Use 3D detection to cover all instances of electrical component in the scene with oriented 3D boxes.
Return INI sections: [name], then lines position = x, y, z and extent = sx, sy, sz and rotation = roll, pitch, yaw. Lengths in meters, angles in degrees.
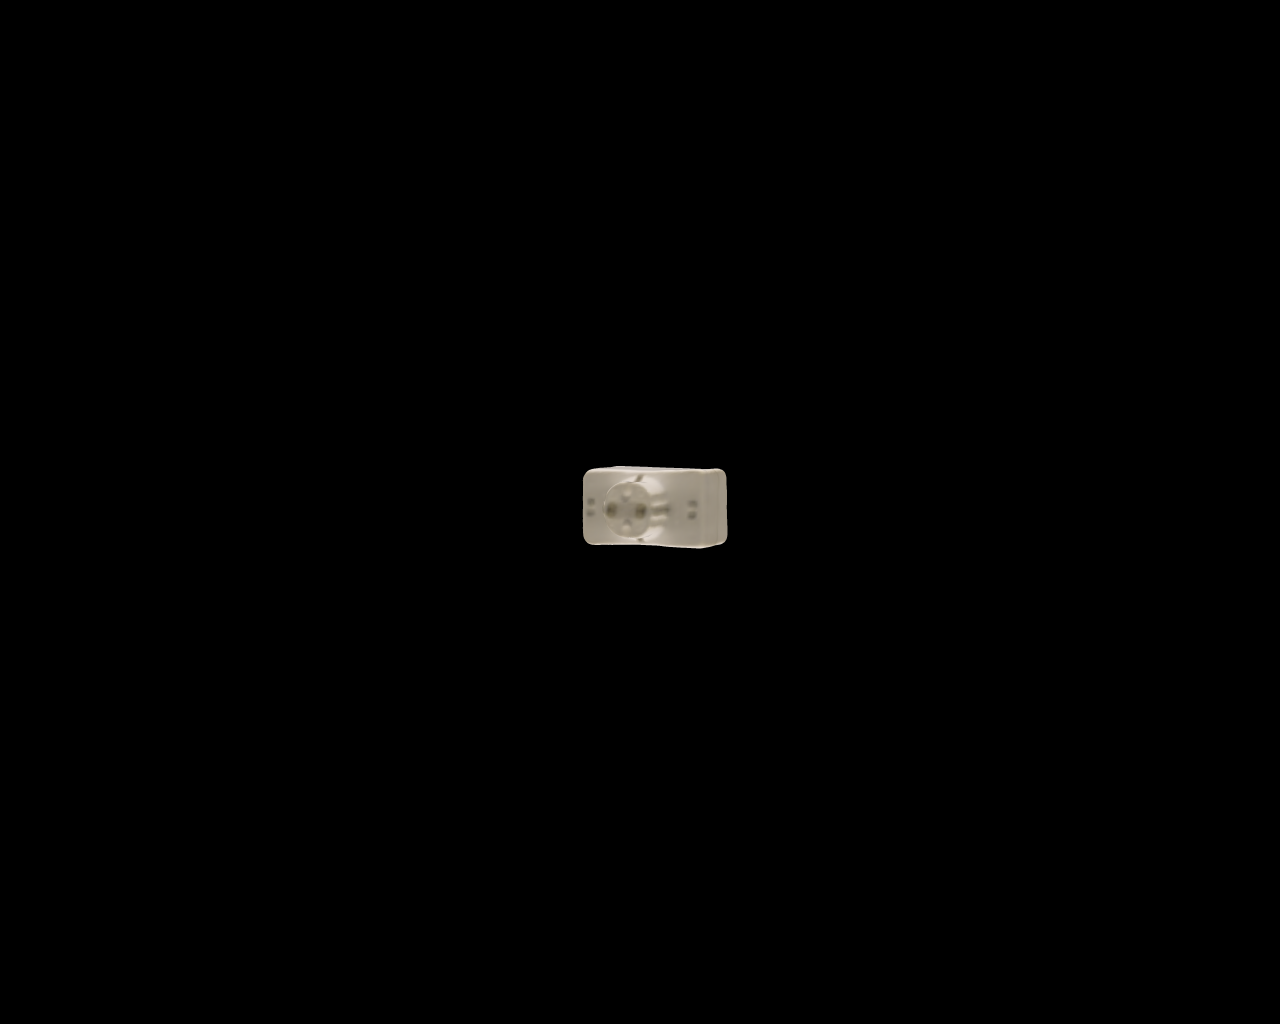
[electrical component]
position = 0.001, -0.003, 0.650
extent = 0.083, 0.047, 0.076
rotation = 2, 4, 27
